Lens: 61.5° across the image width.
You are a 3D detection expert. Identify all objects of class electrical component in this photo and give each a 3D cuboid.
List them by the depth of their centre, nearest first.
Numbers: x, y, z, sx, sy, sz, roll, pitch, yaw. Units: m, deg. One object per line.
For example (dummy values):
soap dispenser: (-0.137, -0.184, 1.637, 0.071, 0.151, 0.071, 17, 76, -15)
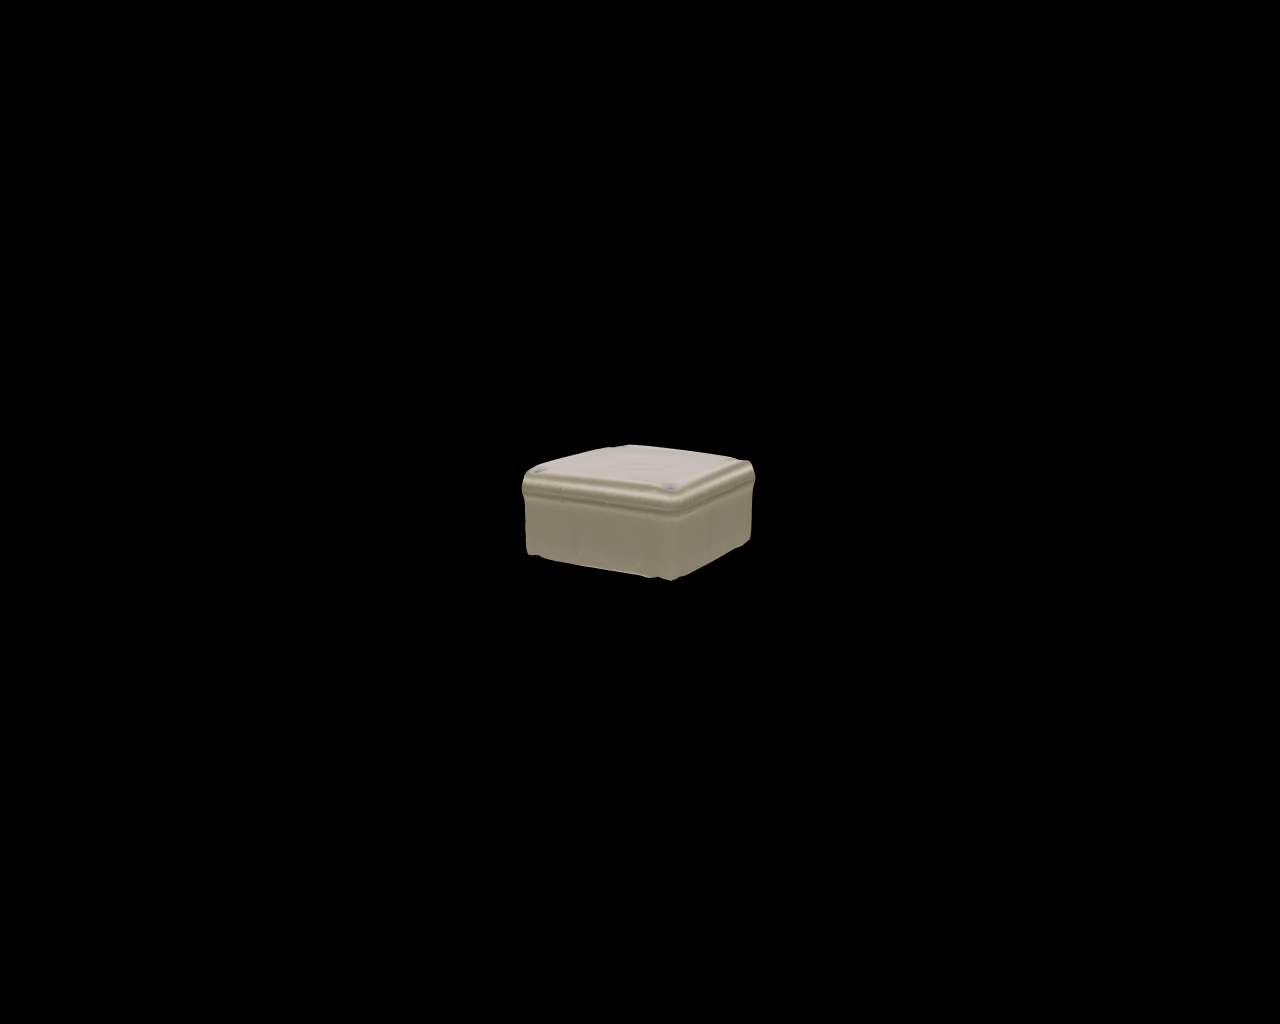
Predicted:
electrical component: (0.001, -0.003, 0.650, 0.109, 0.056, 0.109, 8, 16, 31)
